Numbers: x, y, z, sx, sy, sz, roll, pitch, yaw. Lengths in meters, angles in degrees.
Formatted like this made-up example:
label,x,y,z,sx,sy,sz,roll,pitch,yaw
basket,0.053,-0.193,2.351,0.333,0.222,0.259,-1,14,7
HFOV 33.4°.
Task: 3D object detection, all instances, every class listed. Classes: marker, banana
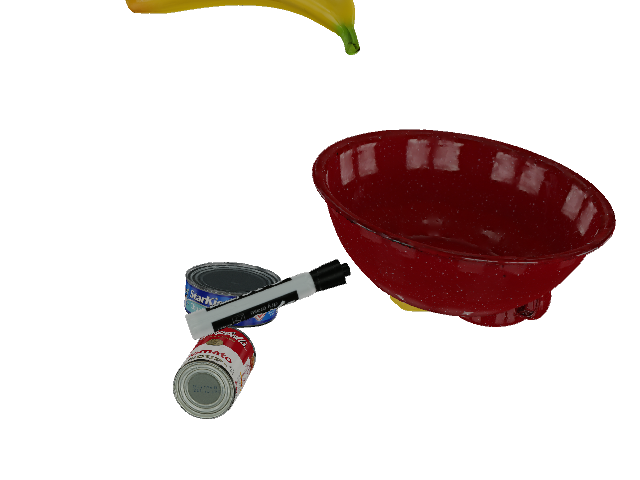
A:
label,x,y,z,sx,sy,sz,roll,pitch,yaw
marker,-0.036,0.041,0.753,0.121,0.020,0.020,-20,3,-8
banana,-0.054,-0.193,0.835,0.198,0.069,0.037,13,-40,17

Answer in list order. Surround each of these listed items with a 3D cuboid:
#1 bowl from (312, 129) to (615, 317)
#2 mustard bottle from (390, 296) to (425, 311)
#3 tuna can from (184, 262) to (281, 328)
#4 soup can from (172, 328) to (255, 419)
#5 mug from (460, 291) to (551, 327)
label,x,y,z,sx,sy,sz,roll,pitch,yaw
bowl,0.072,-0.005,0.577,0.162,0.055,0.162,6,27,-3
mustard bottle,0.129,-0.021,1.158,0.096,0.192,0.058,-4,20,-19
tuna can,-0.079,0.048,0.958,0.086,0.034,0.086,6,16,-2
soup can,-0.113,0.140,1.138,0.068,0.068,0.102,0,16,9
mug,0.159,0.027,0.929,0.093,0.081,0.117,-20,36,-26
